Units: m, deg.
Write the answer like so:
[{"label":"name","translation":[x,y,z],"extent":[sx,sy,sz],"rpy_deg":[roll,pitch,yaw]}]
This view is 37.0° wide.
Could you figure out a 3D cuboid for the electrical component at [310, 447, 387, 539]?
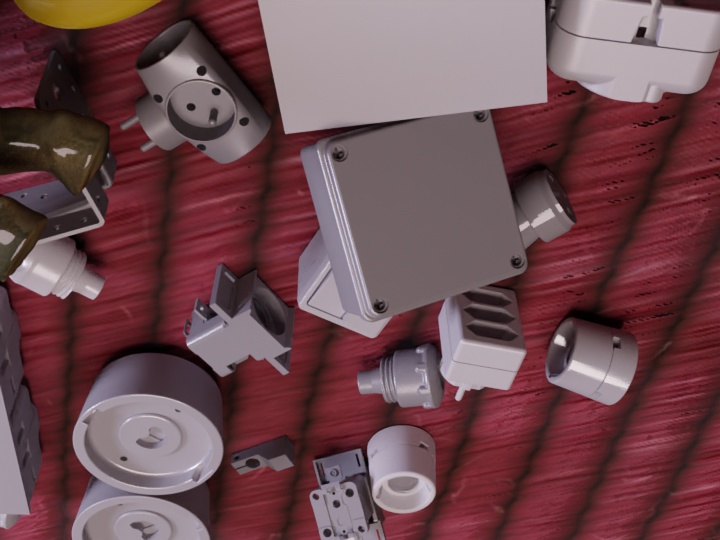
[{"label":"electrical component","translation":[-0.011,0.188,0.856],"extent":[0.042,0.064,0.081],"rpy_deg":[-17,86,12]}]

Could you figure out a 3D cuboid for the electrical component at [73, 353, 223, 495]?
[{"label":"electrical component","translation":[-0.153,0.109,0.800],"extent":[0.108,0.060,0.108],"rpy_deg":[-1,129,-1]}]

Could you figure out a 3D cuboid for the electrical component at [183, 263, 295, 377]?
[{"label":"electrical component","translation":[-0.085,0.040,0.759],"extent":[0.064,0.042,0.081],"rpy_deg":[-28,124,24]}]

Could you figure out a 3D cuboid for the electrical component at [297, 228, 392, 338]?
[{"label":"electrical component","translation":[0.000,0.000,0.715],"extent":[0.062,0.061,0.096],"rpy_deg":[24,125,-19]}]

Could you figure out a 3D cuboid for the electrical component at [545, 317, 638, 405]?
[{"label":"electrical component","translation":[0.166,0.064,0.776],"extent":[0.047,0.055,0.055],"rpy_deg":[18,126,-11]}]

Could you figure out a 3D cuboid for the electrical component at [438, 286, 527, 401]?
[{"label":"electrical component","translation":[0.080,0.059,0.761],"extent":[0.047,0.065,0.076],"rpy_deg":[10,128,-10]}]

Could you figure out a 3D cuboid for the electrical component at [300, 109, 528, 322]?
[{"label":"electrical component","translation":[0.032,-0.037,0.642],"extent":[0.109,0.056,0.108],"rpy_deg":[-17,98,-16]}]

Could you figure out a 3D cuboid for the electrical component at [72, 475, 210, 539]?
[{"label":"electrical component","translation":[-0.172,0.194,0.868],"extent":[0.108,0.060,0.108],"rpy_deg":[-1,129,-1]}]

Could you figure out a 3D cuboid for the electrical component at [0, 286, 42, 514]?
[{"label":"electrical component","translation":[-0.302,0.095,0.786],"extent":[0.105,0.060,0.186],"rpy_deg":[2,129,-2]}]

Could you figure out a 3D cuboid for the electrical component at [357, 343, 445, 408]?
[{"label":"electrical component","translation":[0.030,0.080,0.792],"extent":[0.062,0.048,0.048],"rpy_deg":[-7,129,13]}]

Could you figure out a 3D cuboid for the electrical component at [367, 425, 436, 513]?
[{"label":"electrical component","translation":[0.034,0.159,0.853],"extent":[0.055,0.047,0.055],"rpy_deg":[-1,129,-1]}]

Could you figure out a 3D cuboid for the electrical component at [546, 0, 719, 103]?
[{"label":"electrical component","translation":[0.155,-0.135,0.613],"extent":[0.095,0.053,0.059],"rpy_deg":[6,129,-6]}]

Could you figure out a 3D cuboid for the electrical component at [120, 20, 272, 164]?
[{"label":"electrical component","translation":[-0.107,-0.097,0.645],"extent":[0.079,0.044,0.077],"rpy_deg":[-27,124,20]}]

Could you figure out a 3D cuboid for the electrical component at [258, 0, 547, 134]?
[{"label":"electrical component","translation":[0.025,-0.138,0.603],"extent":[0.150,0.061,0.089],"rpy_deg":[-6,129,4]}]

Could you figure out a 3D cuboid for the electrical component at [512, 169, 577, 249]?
[{"label":"electrical component","translation":[0.107,-0.035,0.700],"extent":[0.055,0.045,0.045],"rpy_deg":[-30,124,21]}]

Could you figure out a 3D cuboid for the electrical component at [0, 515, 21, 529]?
[{"label":"electrical component","translation":[-0.302,0.179,0.866],"extent":[0.062,0.048,0.048],"rpy_deg":[13,128,-3]}]

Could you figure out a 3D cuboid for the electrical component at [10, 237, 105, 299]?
[{"label":"electrical component","translation":[-0.203,-0.002,0.722],"extent":[0.062,0.043,0.043],"rpy_deg":[30,122,-25]}]
